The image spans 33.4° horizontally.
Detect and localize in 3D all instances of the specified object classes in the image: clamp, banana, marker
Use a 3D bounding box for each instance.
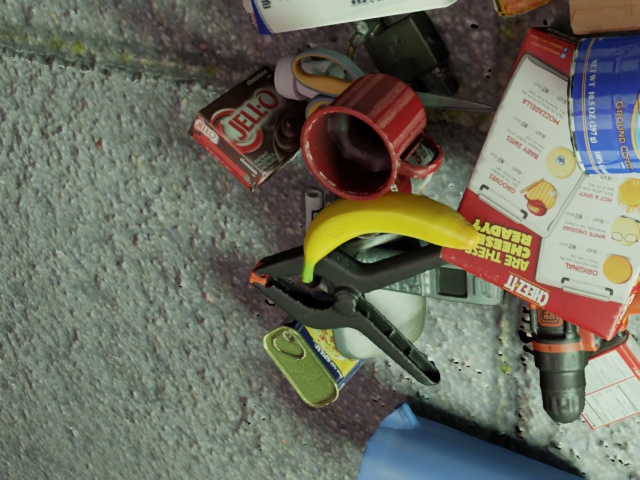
[{"bbox_3d":[0.036,0.046,1.036,0.210,0.036,0.165,19,122,9],"label":"clamp"},{"bbox_3d":[0.052,-0.011,0.952,0.198,0.037,0.069,-13,103,41],"label":"banana"},{"bbox_3d":[-0.008,0.001,1.161,0.020,0.020,0.121,19,128,24],"label":"marker"}]

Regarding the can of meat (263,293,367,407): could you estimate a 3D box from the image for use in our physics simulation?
[{"bbox_3d":[-0.001,0.119,1.187,0.058,0.083,0.102,-32,97,43],"label":"can of meat"}]

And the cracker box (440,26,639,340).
[{"bbox_3d":[0.217,-0.050,0.894,0.164,0.072,0.214,27,113,22],"label":"cracker box"}]

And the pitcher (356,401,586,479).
[{"bbox_3d":[0.167,0.285,1.148,0.243,0.145,0.149,15,157,24],"label":"pitcher"}]

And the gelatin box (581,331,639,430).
[{"bbox_3d":[0.281,0.137,1.036,0.089,0.030,0.073,-33,97,42],"label":"gelatin box"}]

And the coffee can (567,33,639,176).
[{"bbox_3d":[0.258,-0.099,0.757,0.141,0.102,0.103,0,118,29],"label":"coffee can"}]

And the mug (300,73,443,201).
[{"bbox_3d":[0.052,-0.090,0.931,0.117,0.081,0.093,24,134,18],"label":"mug"}]

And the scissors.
[{"bbox_3d":[0.060,-0.117,0.977,0.202,0.016,0.096,25,132,20],"label":"scissors"}]

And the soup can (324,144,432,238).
[{"bbox_3d":[0.058,-0.055,1.021,0.069,0.102,0.068,18,127,25],"label":"soup can"}]

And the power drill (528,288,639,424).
[{"bbox_3d":[0.279,0.081,0.957,0.188,0.057,0.184,-1,100,32],"label":"power drill"}]

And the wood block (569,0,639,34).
[{"bbox_3d":[0.274,-0.195,0.727,0.206,0.090,0.091,12,112,57],"label":"wood block"}]

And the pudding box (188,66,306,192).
[{"bbox_3d":[-0.062,-0.112,1.062,0.090,0.113,0.039,43,137,4],"label":"pudding box"}]
